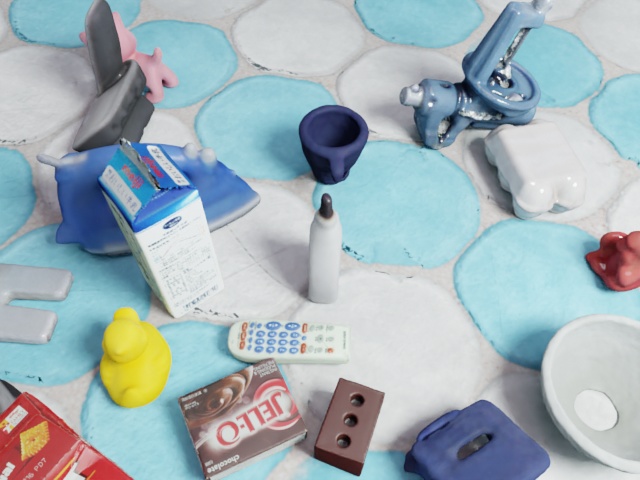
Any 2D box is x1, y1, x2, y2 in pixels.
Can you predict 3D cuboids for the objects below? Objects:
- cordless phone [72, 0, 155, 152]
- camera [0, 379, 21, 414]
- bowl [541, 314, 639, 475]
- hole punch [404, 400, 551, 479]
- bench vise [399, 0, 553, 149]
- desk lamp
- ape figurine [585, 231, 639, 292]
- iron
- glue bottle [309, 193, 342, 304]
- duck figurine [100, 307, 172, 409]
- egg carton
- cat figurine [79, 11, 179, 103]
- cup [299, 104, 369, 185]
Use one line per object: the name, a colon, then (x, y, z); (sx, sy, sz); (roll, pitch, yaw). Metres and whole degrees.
cordless phone: (-0.300, -0.217, 0.779); (0.094, 0.185, 0.147); (4, 57, 2)
camera: (-0.385, 0.163, 0.576); (0.143, 0.101, 0.136); (-19, 59, -14)
bowl: (0.308, 0.168, 0.608); (0.167, 0.075, 0.167); (1, 57, -1)
hole punch: (0.150, 0.215, 0.562); (0.109, 0.091, 0.101); (-27, 61, -18)
bench vise: (0.222, -0.219, 0.774); (0.208, 0.220, 0.121); (-26, 61, -17)
desk lamp: (-0.405, 0.015, 0.606); (0.203, 0.213, 0.118); (4, 56, 1)
ape figurine: (0.377, 0.019, 0.697); (0.076, 0.092, 0.078); (19, 58, 11)
iron: (-0.207, -0.074, 0.713); (0.258, 0.141, 0.118); (-10, 57, -8)
glue bottle: (0.006, 0.002, 0.650); (0.037, 0.173, 0.078); (1, 56, 0)
duck figurine: (-0.205, 0.122, 0.617); (0.077, 0.086, 0.104); (-9, 57, -7)
egg carton: (0.295, -0.100, 0.787); (0.107, 0.069, 0.150); (-11, 58, -9)
cat figurine: (-0.288, -0.282, 0.862); (0.127, 0.118, 0.067); (20, 58, 11)
cup: (0.018, -0.109, 0.771); (0.091, 0.095, 0.117); (-3, 57, -4)
